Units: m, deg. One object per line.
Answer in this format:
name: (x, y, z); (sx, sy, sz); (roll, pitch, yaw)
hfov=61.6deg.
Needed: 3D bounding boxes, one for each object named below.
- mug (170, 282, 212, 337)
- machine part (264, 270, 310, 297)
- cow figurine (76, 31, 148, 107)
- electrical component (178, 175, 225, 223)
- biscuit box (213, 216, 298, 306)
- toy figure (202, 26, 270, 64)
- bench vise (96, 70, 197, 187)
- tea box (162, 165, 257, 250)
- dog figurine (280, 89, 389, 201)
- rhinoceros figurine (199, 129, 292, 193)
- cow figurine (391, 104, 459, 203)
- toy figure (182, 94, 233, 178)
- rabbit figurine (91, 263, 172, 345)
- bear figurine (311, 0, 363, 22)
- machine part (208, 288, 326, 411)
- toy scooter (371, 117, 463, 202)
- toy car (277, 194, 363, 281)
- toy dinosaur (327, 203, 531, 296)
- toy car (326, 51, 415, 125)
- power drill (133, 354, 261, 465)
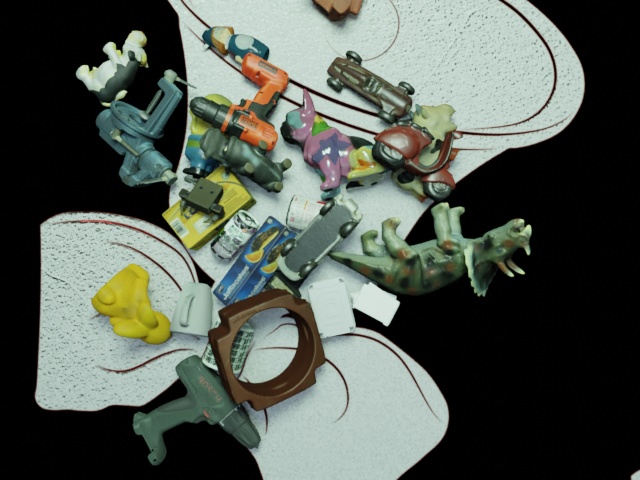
mug: (-0.263, 0.139, 1.098); (0.081, 0.109, 0.107); (3, 73, 9)
machine part: (-0.048, 0.067, 1.119); (0.084, 0.039, 0.139); (39, 91, 14)
cow figurine: (-0.427, -0.369, 1.158); (0.167, 0.068, 0.098); (-38, 90, 4)
electrical component: (-0.235, -0.079, 1.071); (0.102, 0.045, 0.078); (18, 59, 3)
biscuit box: (-0.131, 0.052, 1.102); (0.063, 0.059, 0.202); (35, 89, 38)
toy figure: (-0.184, -0.421, 1.152); (0.155, 0.057, 0.064); (24, 44, 5)
bench vise: (-0.351, -0.232, 1.109); (0.224, 0.129, 0.240); (45, 107, 22)
tea box: (-0.229, -0.067, 1.124); (0.169, 0.068, 0.098); (-37, 84, 0)
dog figurine: (0.025, -0.204, 1.099); (0.192, 0.108, 0.219); (-19, 83, 3)
rhinoceros figurine: (-0.146, -0.158, 1.060); (0.190, 0.112, 0.073); (27, 79, -35)
cow figurine: (0.214, -0.190, 1.097); (0.127, 0.085, 0.195); (31, 90, -1)
toy figure: (-0.232, -0.216, 1.128); (0.089, 0.082, 0.180); (10, 84, 4)
rabbit figurine: (-0.367, 0.144, 1.092); (0.122, 0.162, 0.173); (-43, 102, -12)
bear figurine: (0.071, -0.551, 1.109); (0.120, 0.132, 0.196); (45, 96, 1)
machine part: (-0.103, 0.208, 1.043); (0.201, 0.087, 0.200); (-20, 102, -22)
toy scooter: (0.196, -0.171, 1.019); (0.184, 0.075, 0.135); (34, 90, -6)
toy car: (-0.002, -0.003, 1.051); (0.073, 0.056, 0.201); (46, 104, 7)
toy dinosaur: (0.202, 0.043, 1.060); (0.405, 0.131, 0.192); (-18, 75, 12)
toy car: (0.102, -0.321, 1.117); (0.202, 0.053, 0.089); (37, 92, 14)
power drill: (-0.259, 0.368, 1.091); (0.207, 0.086, 0.232); (-33, 83, 5)
